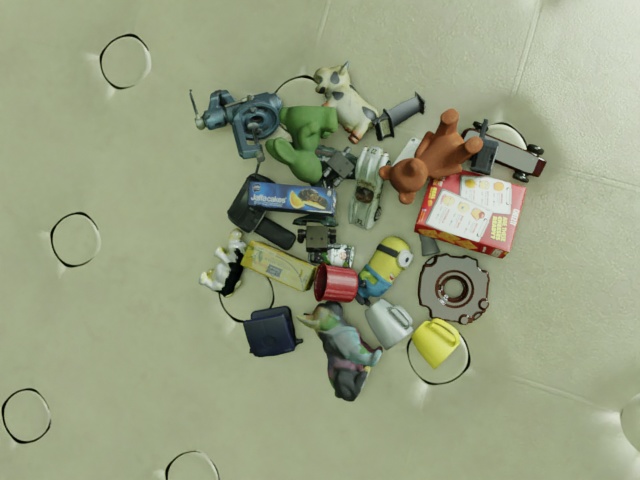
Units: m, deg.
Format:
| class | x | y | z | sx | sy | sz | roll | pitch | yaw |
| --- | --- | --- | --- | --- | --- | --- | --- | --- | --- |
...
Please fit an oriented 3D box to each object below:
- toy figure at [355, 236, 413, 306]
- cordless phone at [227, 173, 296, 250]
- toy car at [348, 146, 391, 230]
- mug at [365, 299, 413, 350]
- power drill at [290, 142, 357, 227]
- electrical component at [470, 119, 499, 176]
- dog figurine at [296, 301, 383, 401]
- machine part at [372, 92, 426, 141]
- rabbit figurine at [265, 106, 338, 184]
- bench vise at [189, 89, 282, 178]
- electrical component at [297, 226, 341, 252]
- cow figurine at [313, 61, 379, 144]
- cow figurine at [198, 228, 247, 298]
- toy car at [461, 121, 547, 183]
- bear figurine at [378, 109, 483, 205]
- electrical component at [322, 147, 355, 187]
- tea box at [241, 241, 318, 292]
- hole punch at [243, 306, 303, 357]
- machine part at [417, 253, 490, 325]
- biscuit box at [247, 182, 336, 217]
| class | x | y | z | sx | sy | sz | roll | pitch | yaw |
| --- | --- | --- | --- | --- | --- | --- | --- | --- | --- |
| toy figure | 0.144 | 0.072 | 1.282 | 0.089 | 0.082 | 0.180 | 42 | 98 | 5 |
| cordless phone | -0.126 | -0.069 | 1.342 | 0.184 | 0.089 | 0.146 | 31 | 92 | -2 |
| toy car | 0.115 | -0.123 | 1.274 | 0.074 | 0.056 | 0.201 | 23 | 117 | 29 |
| mug | 0.161 | 0.190 | 1.266 | 0.107 | 0.081 | 0.109 | 50 | 139 | 11 |
| power drill | -0.021 | -0.135 | 1.323 | 0.232 | 0.086 | 0.207 | 6 | 82 | 7 |
| electrical component | 0.376 | -0.208 | 1.210 | 0.048 | 0.075 | 0.119 | 18 | 96 | 17 |
| dog figurine | 0.032 | 0.255 | 1.285 | 0.219 | 0.108 | 0.191 | 31 | 96 | 13 |
| machine part | 0.190 | -0.297 | 1.295 | 0.139 | 0.084 | 0.039 | -34 | 51 | -2 |
| rabbit figurine | -0.037 | -0.215 | 1.226 | 0.159 | 0.121 | 0.170 | 0 | 91 | -21 |
| bench vise | -0.190 | -0.275 | 1.304 | 0.224 | 0.128 | 0.241 | -9 | 56 | -14 |
| electrical component | -0.004 | -0.003 | 1.285 | 0.102 | 0.045 | 0.078 | -5 | 61 | -3 |
| cow figurine | 0.061 | -0.342 | 1.303 | 0.195 | 0.085 | 0.127 | 44 | 80 | 0 |
| cow figurine | -0.223 | 0.058 | 1.349 | 0.098 | 0.068 | 0.167 | 33 | 97 | 3 |
| toy car | 0.424 | -0.204 | 1.258 | 0.202 | 0.053 | 0.089 | 25 | 98 | 13 |
| bear figurine | 0.236 | -0.177 | 1.184 | 0.196 | 0.132 | 0.120 | -31 | 77 | -13 |
| electrical component | 0.051 | -0.174 | 1.269 | 0.063 | 0.021 | 0.094 | 42 | 88 | 7 |
| tea box | -0.096 | 0.063 | 1.313 | 0.170 | 0.098 | 0.068 | 22 | 91 | 11 |
| hole punch | -0.122 | 0.229 | 1.319 | 0.142 | 0.092 | 0.115 | -12 | 90 | 5 |
| machine part | 0.314 | 0.114 | 1.265 | 0.179 | 0.056 | 0.179 | -1 | 87 | 10 |
| biscuit box | -0.066 | -0.095 | 1.254 | 0.203 | 0.063 | 0.059 | 5 | 86 | 7 |
